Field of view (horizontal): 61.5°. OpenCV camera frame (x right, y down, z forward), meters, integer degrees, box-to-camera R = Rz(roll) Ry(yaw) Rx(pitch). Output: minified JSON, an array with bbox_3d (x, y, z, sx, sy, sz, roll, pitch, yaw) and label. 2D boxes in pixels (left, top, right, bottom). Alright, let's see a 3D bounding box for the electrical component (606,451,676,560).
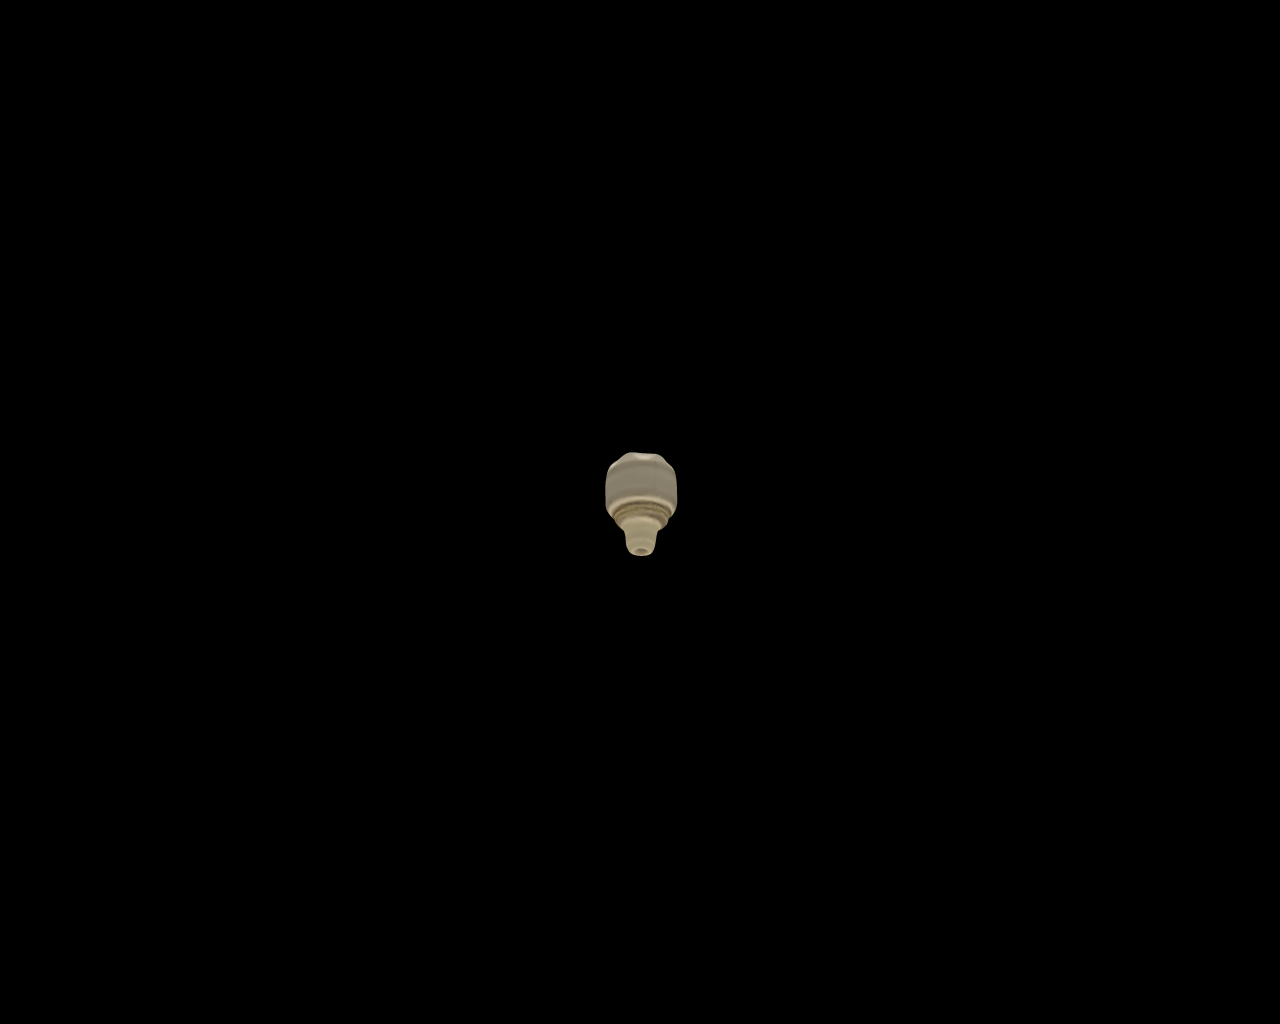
[{"bbox_3d":[0.001,-0.003,0.650,0.043,0.062,0.043,0,-28,0],"label":"electrical component"}]
